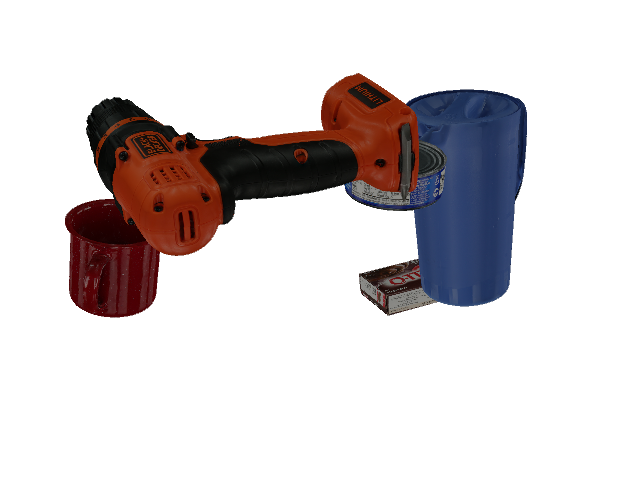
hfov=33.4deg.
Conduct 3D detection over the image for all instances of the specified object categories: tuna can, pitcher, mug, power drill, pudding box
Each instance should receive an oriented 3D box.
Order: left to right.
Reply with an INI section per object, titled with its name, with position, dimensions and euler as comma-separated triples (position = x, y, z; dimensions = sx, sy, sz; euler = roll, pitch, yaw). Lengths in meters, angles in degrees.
[mug]
position = -0.192, 0.023, 0.982
dimensions = 0.093, 0.081, 0.117
euler = 10, 28, 2
[power drill]
position = -0.046, -0.059, 0.675
dimensions = 0.187, 0.057, 0.185
euler = -14, 32, -18
[tuna can]
position = 0.063, -0.057, 0.904
dimensions = 0.086, 0.034, 0.086
euler = 1, 28, -1
[pudding box]
position = 0.126, 0.067, 1.579
dimensions = 0.113, 0.039, 0.090
euler = -16, 24, -20
[pitcher]
position = 0.178, -0.053, 1.268
dimensions = 0.149, 0.243, 0.145
euler = -3, 24, 4
